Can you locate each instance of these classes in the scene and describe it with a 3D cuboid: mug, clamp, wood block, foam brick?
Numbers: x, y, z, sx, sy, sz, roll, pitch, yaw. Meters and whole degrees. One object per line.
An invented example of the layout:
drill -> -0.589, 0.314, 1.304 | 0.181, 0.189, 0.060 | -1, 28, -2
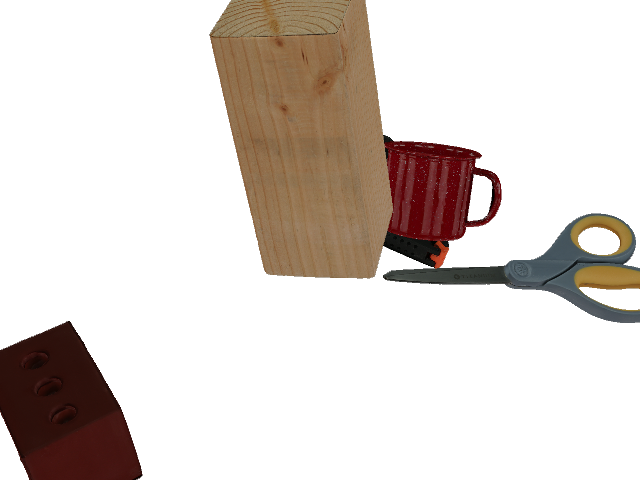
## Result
mug -> 0.113, -0.045, 1.009 | 0.117, 0.081, 0.093 | 9, 13, 17
clamp -> 0.069, -0.043, 1.267 | 0.164, 0.036, 0.210 | -16, 51, -29
wood block -> -0.007, -0.079, 0.783 | 0.090, 0.206, 0.090 | 2, 39, 16
foam brick -> -0.134, 0.091, 0.549 | 0.053, 0.051, 0.078 | -24, 42, -20

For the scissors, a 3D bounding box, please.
scissors -> 0.145, 0.010, 0.746 | 0.201, 0.096, 0.016 | 12, -38, -5
